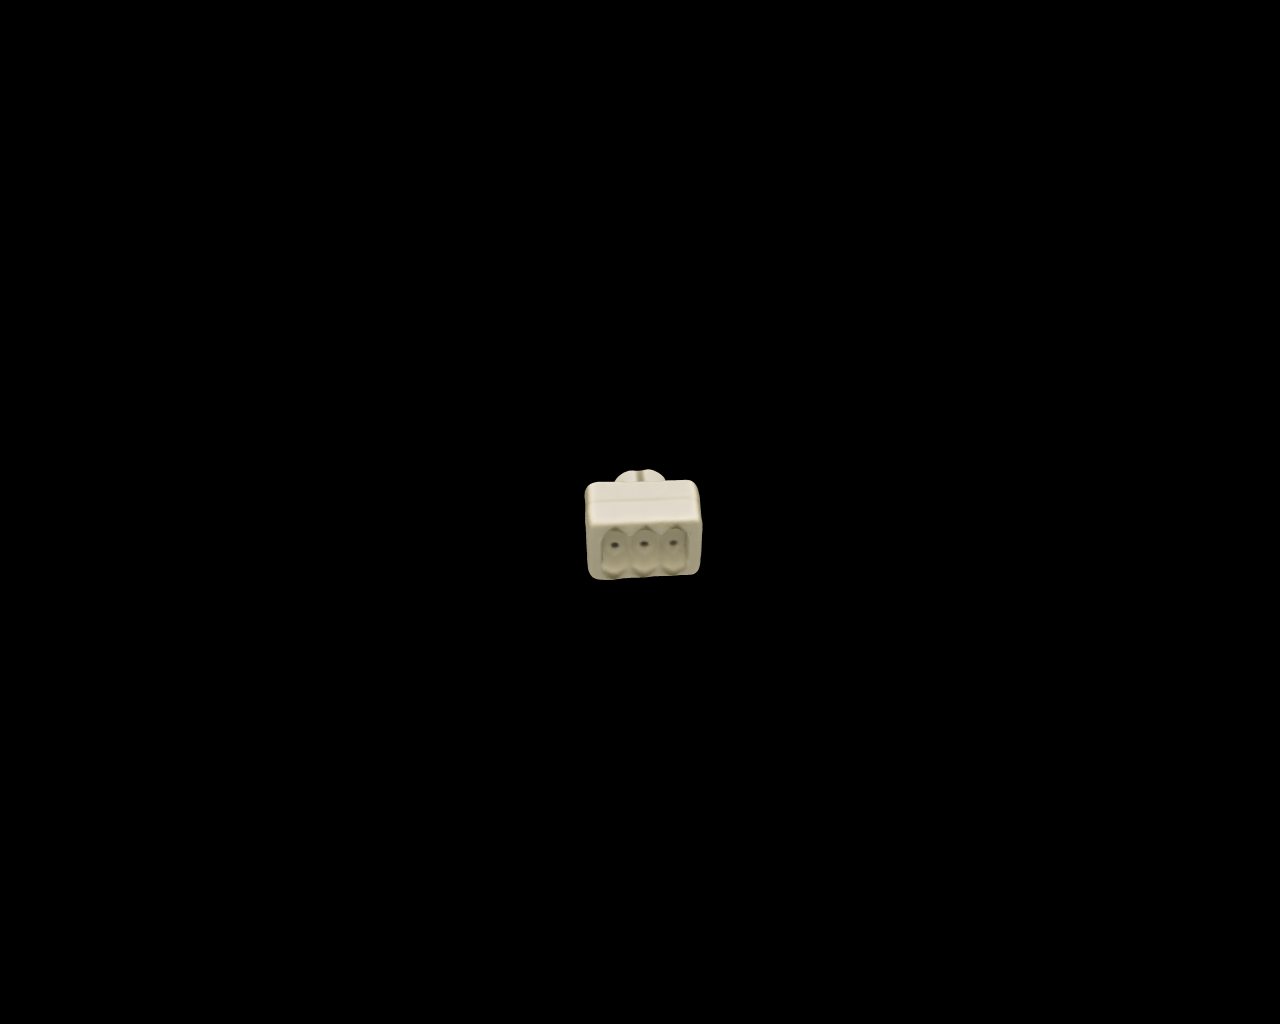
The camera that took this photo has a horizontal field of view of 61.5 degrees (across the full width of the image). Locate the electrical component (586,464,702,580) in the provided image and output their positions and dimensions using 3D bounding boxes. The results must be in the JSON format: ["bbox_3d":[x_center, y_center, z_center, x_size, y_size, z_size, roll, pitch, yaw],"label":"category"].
[{"bbox_3d":[0.001,-0.003,0.650,0.066,0.047,0.077,-2,43,-2],"label":"electrical component"}]
